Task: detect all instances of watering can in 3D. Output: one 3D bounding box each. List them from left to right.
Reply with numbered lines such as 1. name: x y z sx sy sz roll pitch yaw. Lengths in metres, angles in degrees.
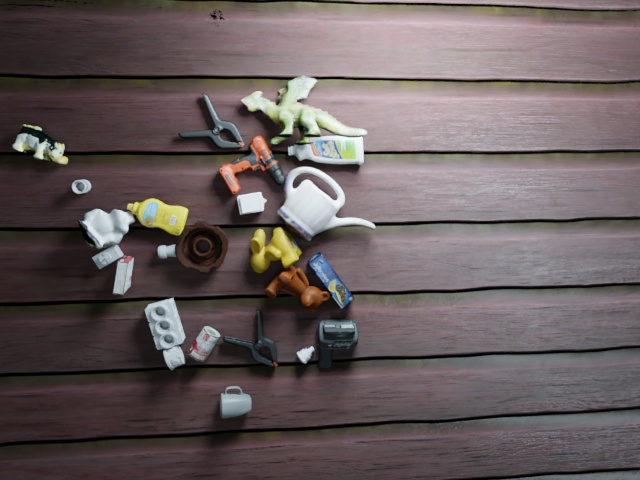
1. watering can: 0.005 -0.088 1.747 0.346 0.224 0.105 42 3 -9

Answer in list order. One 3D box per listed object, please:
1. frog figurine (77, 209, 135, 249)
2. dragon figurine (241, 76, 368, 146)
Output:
1. frog figurine: -0.700 -0.049 1.699 0.162 0.138 0.120 -39 -9 -37
2. dragon figurine: -0.054 -0.432 1.681 0.410 0.246 0.121 -1 -14 3
